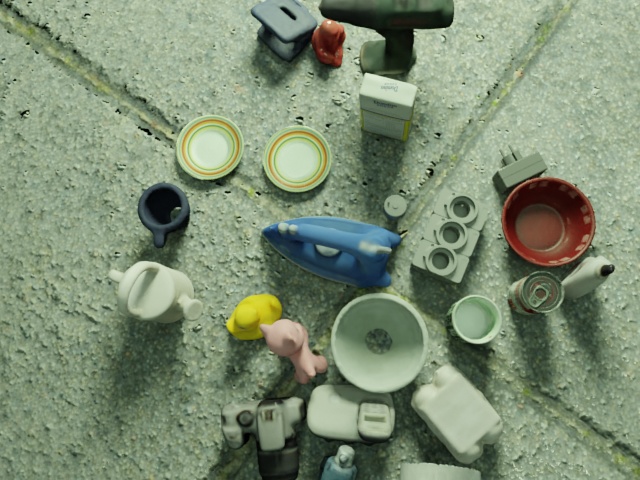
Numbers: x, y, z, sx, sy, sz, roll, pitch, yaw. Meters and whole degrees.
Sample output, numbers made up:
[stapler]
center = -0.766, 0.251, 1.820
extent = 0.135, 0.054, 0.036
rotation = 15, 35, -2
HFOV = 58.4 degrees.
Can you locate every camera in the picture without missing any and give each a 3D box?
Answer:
[camera]
center = -0.091, 0.340, 0.967
extent = 0.143, 0.101, 0.137
rotation = -7, 79, 3

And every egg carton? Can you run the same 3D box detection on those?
[egg carton]
center = 0.233, 0.293, 0.970
extent = 0.107, 0.069, 0.150
rotation = -41, 80, -4

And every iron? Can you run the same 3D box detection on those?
[iron]
center = 0.009, 0.004, 1.000
extent = 0.258, 0.141, 0.119
rotation = 13, 81, 6

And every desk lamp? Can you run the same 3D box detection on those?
[desk lamp]
center = 0.173, 0.430, 0.876
extent = 0.118, 0.213, 0.203
rotation = 5, 80, 5

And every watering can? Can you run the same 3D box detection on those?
[watering can]
center = -0.282, 0.088, 0.977
extent = 0.172, 0.194, 0.101
rotation = 0, 80, 4

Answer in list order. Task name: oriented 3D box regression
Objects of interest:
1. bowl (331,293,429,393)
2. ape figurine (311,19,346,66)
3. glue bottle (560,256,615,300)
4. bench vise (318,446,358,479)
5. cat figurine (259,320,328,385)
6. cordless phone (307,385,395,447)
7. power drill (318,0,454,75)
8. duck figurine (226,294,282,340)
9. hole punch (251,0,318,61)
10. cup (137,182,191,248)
[bowl]
center = 0.103, 0.178, 0.996
extent = 0.167, 0.075, 0.167
rotation = -1, 80, 4
[ape figurine]
center = 0.018, -0.386, 1.093
extent = 0.076, 0.092, 0.078
rotation = 42, 85, 10
[glue bottle]
center = 0.447, 0.057, 0.945
extent = 0.037, 0.173, 0.078
rotation = 40, 85, 10
[bench vise]
center = -0.001, 0.431, 0.884
extent = 0.121, 0.220, 0.207
rotation = -1, 80, 4
[cat figurine]
center = -0.045, 0.186, 0.983
extent = 0.067, 0.118, 0.127
rotation = -36, 79, -3
[cordless phone]
center = 0.050, 0.288, 0.924
extent = 0.147, 0.185, 0.094
rotation = 0, 80, 4
[power drill]
center = 0.117, -0.376, 1.026
extent = 0.229, 0.208, 0.075
rotation = -6, 79, 3
[duck figurine]
center = -0.119, 0.135, 1.013
extent = 0.104, 0.086, 0.077
rotation = -30, 79, -2
[hole punch]
center = -0.067, -0.424, 1.106
extent = 0.108, 0.091, 0.101
rotation = 44, 85, 10
[cup]
center = -0.275, -0.037, 1.049
extent = 0.091, 0.095, 0.118
rotation = 3, 80, 5
